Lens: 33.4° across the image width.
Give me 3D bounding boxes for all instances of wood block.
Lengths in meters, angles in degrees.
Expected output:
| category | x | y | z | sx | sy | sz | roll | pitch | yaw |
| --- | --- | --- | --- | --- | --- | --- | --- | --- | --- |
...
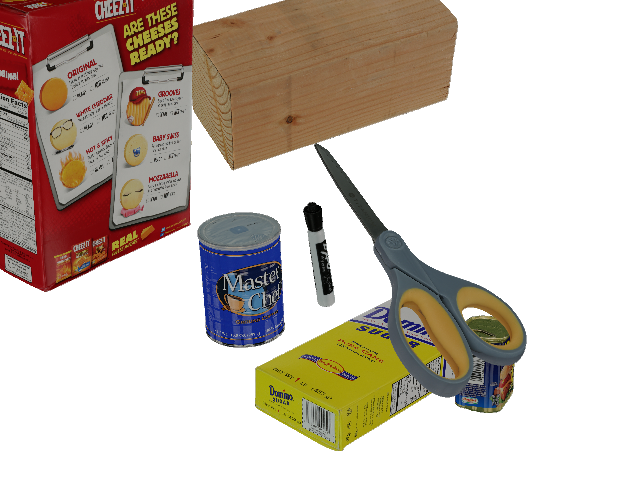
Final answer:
| category | x | y | z | sx | sy | sz | roll | pitch | yaw |
| --- | --- | --- | --- | --- | --- | --- | --- | --- | --- |
| wood block | 0.002 | -0.147 | 0.900 | 0.205 | 0.090 | 0.091 | -20 | -38 | -18 |

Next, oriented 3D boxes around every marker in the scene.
| category | x | y | z | sx | sy | sz | roll | pitch | yaw |
| --- | --- | --- | --- | --- | --- | --- | --- | --- | --- |
| marker | -0.001 | 0.015 | 1.101 | 0.020 | 0.121 | 0.020 | -6 | 32 | 4 |

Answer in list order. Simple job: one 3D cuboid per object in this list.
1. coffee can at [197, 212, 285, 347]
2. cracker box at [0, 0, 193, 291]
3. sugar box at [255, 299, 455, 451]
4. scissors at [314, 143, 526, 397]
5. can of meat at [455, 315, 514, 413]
| category | x | y | z | sx | sy | sz | roll | pitch | yaw |
| --- | --- | --- | --- | --- | --- | --- | --- | --- | --- |
| coffee can | -0.098 | 0.048 | 1.339 | 0.103 | 0.140 | 0.103 | -2 | 25 | 1 |
| cracker box | -0.176 | -0.090 | 0.822 | 0.072 | 0.214 | 0.163 | 20 | 31 | 31 |
| sugar box | 0.040 | 0.106 | 0.886 | 0.093 | 0.048 | 0.175 | 22 | 34 | 37 |
| scissors | 0.063 | 0.011 | 0.669 | 0.096 | 0.202 | 0.016 | 2 | -43 | -22 |
| can of meat | 0.182 | 0.135 | 1.172 | 0.057 | 0.084 | 0.102 | 5 | 10 | 21 |
